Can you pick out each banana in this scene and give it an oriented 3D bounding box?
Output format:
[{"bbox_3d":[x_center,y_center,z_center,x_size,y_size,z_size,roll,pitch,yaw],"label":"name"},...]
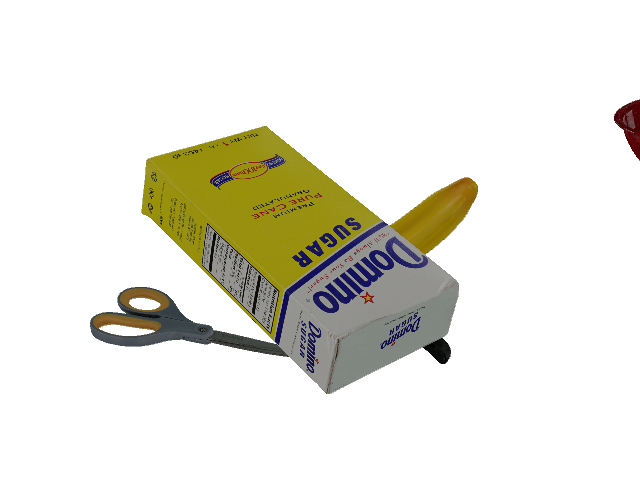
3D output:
[{"bbox_3d":[0.039,0.010,0.854,0.198,0.037,0.069,-24,-25,7],"label":"banana"}]

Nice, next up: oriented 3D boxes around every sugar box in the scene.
[{"bbox_3d":[-0.015,0.003,0.603,0.093,0.048,0.176,-22,46,-36],"label":"sugar box"}]

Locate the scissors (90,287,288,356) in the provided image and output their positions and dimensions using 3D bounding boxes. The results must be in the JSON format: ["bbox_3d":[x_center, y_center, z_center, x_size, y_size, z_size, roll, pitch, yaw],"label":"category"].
[{"bbox_3d":[-0.121,0.079,1.040,0.201,0.016,0.096,3,32,-3],"label":"scissors"}]

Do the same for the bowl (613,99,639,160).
[{"bbox_3d":[0.350,-0.089,0.971,0.162,0.055,0.162,-5,22,2],"label":"bowl"}]

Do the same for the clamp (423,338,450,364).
[{"bbox_3d":[0.085,0.078,1.193,0.120,0.171,0.039,7,-43,0],"label":"clamp"}]
